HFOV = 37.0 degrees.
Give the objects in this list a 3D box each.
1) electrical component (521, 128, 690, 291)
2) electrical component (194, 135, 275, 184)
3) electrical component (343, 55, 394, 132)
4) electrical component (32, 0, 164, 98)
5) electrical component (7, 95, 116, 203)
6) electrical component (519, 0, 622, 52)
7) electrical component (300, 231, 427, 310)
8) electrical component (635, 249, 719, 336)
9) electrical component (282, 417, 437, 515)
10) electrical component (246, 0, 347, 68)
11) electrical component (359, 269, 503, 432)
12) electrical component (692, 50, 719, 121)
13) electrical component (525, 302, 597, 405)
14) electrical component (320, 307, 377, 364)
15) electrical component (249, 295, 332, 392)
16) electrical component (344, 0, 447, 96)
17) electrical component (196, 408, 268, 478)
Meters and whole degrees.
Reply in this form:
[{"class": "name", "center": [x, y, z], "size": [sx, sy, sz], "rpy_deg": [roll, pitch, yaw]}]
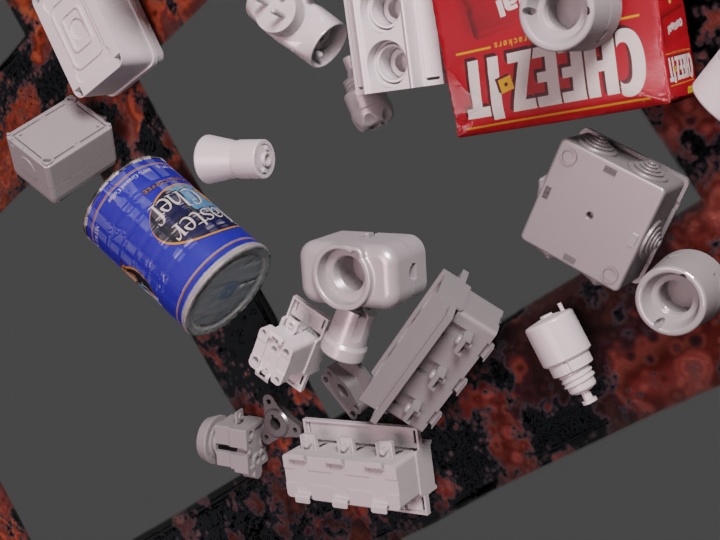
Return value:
[{"class": "electrical component", "center": [0.174, -0.043, 0.776], "size": [0.100, 0.048, 0.099], "rpy_deg": [32, 118, 24]}, {"class": "electrical component", "center": [-0.109, -0.099, 0.957], "size": [0.065, 0.044, 0.044], "rpy_deg": [3, 104, 28]}, {"class": "electrical component", "center": [0.003, -0.145, 0.874], "size": [0.035, 0.035, 0.061], "rpy_deg": [-25, 85, 36]}, {"class": "electrical component", "center": [-0.244, -0.225, 1.003], "size": [0.078, 0.057, 0.113], "rpy_deg": [-28, 86, 36]}, {"class": "electrical component", "center": [-0.283, -0.118, 1.045], "size": [0.062, 0.096, 0.061], "rpy_deg": [36, 147, 21]}, {"class": "electrical component", "center": [0.133, -0.166, 0.686], "size": [0.055, 0.047, 0.055], "rpy_deg": [9, 109, 29]}, {"class": "electrical component", "center": [0.000, 0.000, 0.898], "size": [0.095, 0.059, 0.053], "rpy_deg": [4, 105, 33]}, {"class": "electrical component", "center": [0.226, 0.017, 0.758], "size": [0.055, 0.047, 0.055], "rpy_deg": [9, 107, 32]}, {"class": "electrical component", "center": [-0.003, 0.175, 0.942], "size": [0.121, 0.063, 0.078], "rpy_deg": [-1, 102, 34]}, {"class": "electrical component", "center": [-0.060, -0.206, 0.872], "size": [0.077, 0.079, 0.043], "rpy_deg": [41, 104, 18]}, {"class": "electrical component", "center": [0.060, 0.069, 0.872], "size": [0.063, 0.078, 0.121], "rpy_deg": [32, 120, -2]}, {"class": "electrical component", "center": [0.252, -0.123, 0.701], "size": [0.055, 0.055, 0.047], "rpy_deg": [48, 127, 15]}, {"class": "electrical component", "center": [0.158, 0.066, 0.820], "size": [0.040, 0.040, 0.078], "rpy_deg": [-29, 86, 35]}, {"class": "electrical component", "center": [-0.009, 0.052, 0.930], "size": [0.040, 0.040, 0.046], "rpy_deg": [29, 112, 25]}, {"class": "electrical component", "center": [-0.062, 0.069, 0.955], "size": [0.042, 0.064, 0.081], "rpy_deg": [33, 119, 24]}, {"class": "electrical component", "center": [0.030, -0.200, 0.823], "size": [0.079, 0.063, 0.121], "rpy_deg": [-1, 101, 34]}, {"class": "electrical component", "center": [-0.123, 0.165, 1.032], "size": [0.055, 0.048, 0.066], "rpy_deg": [4, 105, 25]}]
